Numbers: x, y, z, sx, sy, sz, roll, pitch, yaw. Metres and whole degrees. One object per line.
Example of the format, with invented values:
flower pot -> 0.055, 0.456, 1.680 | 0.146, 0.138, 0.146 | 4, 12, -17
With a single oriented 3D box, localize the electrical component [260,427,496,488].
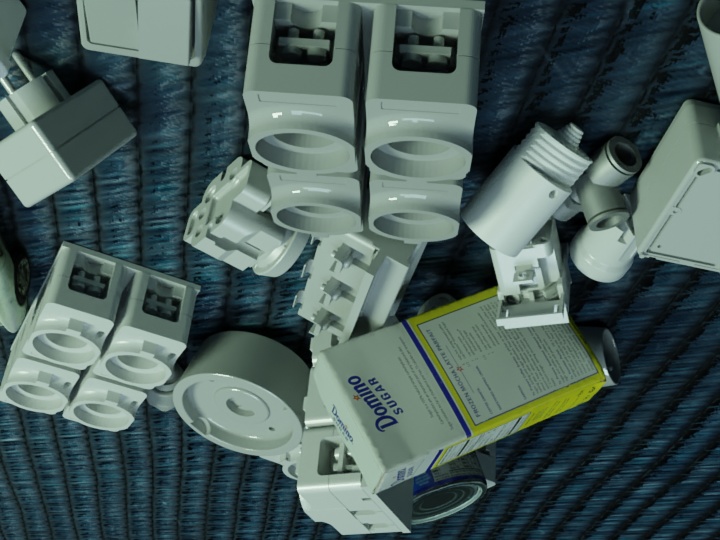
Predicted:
electrical component -> 0.017, 0.157, 0.951 | 0.186, 0.060, 0.105 | 24, 143, -25

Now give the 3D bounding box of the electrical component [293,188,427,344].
electrical component -> 0.000, 0.000, 0.711 | 0.063, 0.078, 0.121 | 29, 147, 6

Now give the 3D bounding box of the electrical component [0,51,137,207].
electrical component -> -0.180, -0.088, 0.614 | 0.047, 0.065, 0.076 | -22, 109, 35

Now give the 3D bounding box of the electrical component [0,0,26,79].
electrical component -> -0.246, -0.142, 0.543 | 0.109, 0.056, 0.108 | -5, 145, 16

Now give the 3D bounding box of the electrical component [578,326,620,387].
electrical component -> 0.145, 0.062, 0.802 | 0.077, 0.043, 0.079 | -13, 142, 27

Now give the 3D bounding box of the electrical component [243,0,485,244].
electrical component -> 0.004, -0.069, 0.564 | 0.105, 0.060, 0.186 | 4, 164, 3

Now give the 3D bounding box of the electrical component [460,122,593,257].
electrical component -> 0.100, -0.052, 0.627 | 0.043, 0.043, 0.081 | 27, 113, -29

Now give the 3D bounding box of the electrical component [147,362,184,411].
electrical component -> -0.163, 0.092, 0.905 | 0.035, 0.035, 0.061 | 10, 144, -6

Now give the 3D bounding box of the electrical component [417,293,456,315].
electrical component -> 0.072, 0.047, 0.794 | 0.044, 0.044, 0.065 | -21, 134, 34

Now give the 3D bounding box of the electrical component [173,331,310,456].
electrical component -> -0.089, 0.094, 0.866 | 0.108, 0.060, 0.108 | 11, 140, 10

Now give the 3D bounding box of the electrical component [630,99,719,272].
electrical component -> 0.201, -0.053, 0.609 | 0.062, 0.061, 0.096 | 11, 139, -7

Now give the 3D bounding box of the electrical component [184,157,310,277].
electrical component -> -0.067, -0.031, 0.683 | 0.057, 0.058, 0.078 | 29, 141, -26

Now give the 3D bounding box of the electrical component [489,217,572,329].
electrical component -> 0.109, -0.002, 0.688 | 0.042, 0.081, 0.063 | -6, 122, 17

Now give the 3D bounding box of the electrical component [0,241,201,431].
electrical component -> -0.210, 0.063, 0.844 | 0.105, 0.060, 0.186 | 19, 144, -19

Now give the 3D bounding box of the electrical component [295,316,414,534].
electrical component -> -0.001, 0.110, 0.801 | 0.062, 0.150, 0.089 | -8, 144, 20

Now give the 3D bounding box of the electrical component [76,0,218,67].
electrical component -> -0.102, -0.140, 0.518 | 0.062, 0.061, 0.096 | 8, 147, -4

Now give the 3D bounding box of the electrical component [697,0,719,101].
electrical component -> 0.214, -0.109, 0.530 | 0.079, 0.044, 0.077 | -11, 143, 23

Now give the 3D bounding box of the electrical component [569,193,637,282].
electrical component -> 0.160, -0.021, 0.679 | 0.040, 0.040, 0.046 | 13, 141, -10
